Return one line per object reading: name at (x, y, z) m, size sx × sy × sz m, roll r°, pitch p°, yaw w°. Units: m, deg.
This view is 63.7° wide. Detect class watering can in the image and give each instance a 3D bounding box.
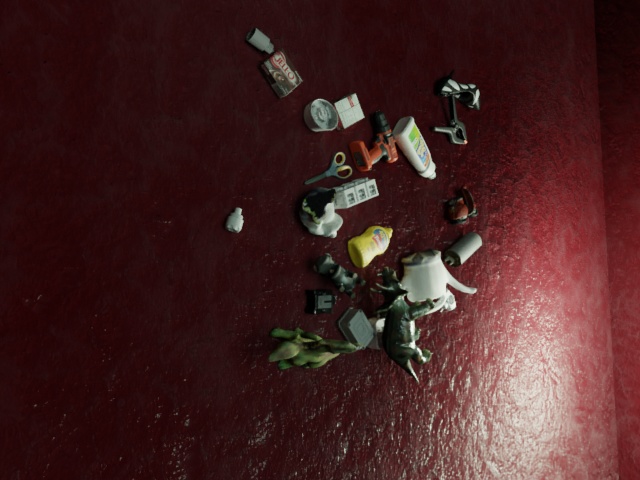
watering can at (0.411, 0.139, 1.843) m, size 0.349 × 0.104 × 0.223 m, roll -13°, pitch 96°, yaw -26°

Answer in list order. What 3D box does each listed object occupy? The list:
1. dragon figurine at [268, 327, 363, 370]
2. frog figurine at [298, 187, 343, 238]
dragon figurine at (0.015, 0.304, 1.417) m, size 0.409 × 0.241 × 0.123 m, roll 7°, pitch 79°, yaw -39°
frog figurine at (0.005, -0.078, 1.544) m, size 0.157 × 0.123 × 0.140 m, roll 65°, pitch 31°, yaw -65°
